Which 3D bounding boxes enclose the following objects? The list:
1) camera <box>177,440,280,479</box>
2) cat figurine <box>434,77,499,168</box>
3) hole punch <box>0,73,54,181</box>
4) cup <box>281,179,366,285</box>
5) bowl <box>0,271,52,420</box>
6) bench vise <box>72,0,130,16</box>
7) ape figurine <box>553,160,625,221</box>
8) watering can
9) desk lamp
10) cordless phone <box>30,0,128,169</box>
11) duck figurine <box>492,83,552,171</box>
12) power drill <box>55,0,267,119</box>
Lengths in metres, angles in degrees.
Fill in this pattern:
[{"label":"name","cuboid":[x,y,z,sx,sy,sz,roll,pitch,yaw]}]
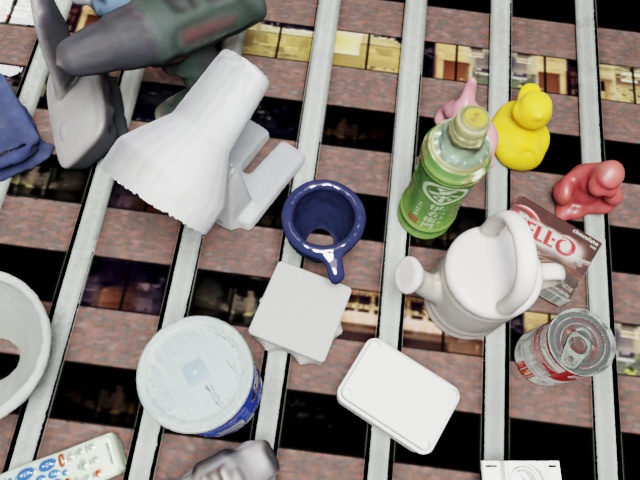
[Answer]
[{"label":"camera","cuboid":[-0.088,0.277,0.540,0.143,0.101,0.136,-26,73,-11]},{"label":"cat figurine","cuboid":[0.179,-0.135,0.696,0.067,0.118,0.128,7,70,0]},{"label":"hole punch","cuboid":[-0.396,-0.131,0.682,0.109,0.091,0.101,-29,74,-12]},{"label":"cup","cuboid":[0.006,0.002,0.649,0.092,0.095,0.117,-12,71,-7]},{"label":"bowl","cuboid":[-0.356,0.119,0.601,0.167,0.075,0.167,1,70,-2]},{"label":"bench vise","cuboid":[-0.197,-0.318,0.692,0.207,0.220,0.121,-26,73,-11]},{"label":"ape figurine","cuboid":[0.331,-0.066,0.691,0.077,0.092,0.076,26,71,7]},{"label":"watering can","cuboid":[0.167,0.039,0.590,0.173,0.194,0.101,-23,72,-10]},{"label":"desk lamp","cuboid":[-0.114,-0.089,0.614,0.118,0.213,0.203,33,72,10]},{"label":"cordless phone","cuboid":[-0.291,-0.181,0.655,0.094,0.185,0.147,-18,71,-9]},{"label":"duck figurine","cuboid":[0.261,-0.146,0.720,0.077,0.086,0.104,5,70,0]},{"label":"power drill","cuboid":[-0.162,-0.199,0.655,0.230,0.208,0.075,-37,75,-14]}]
